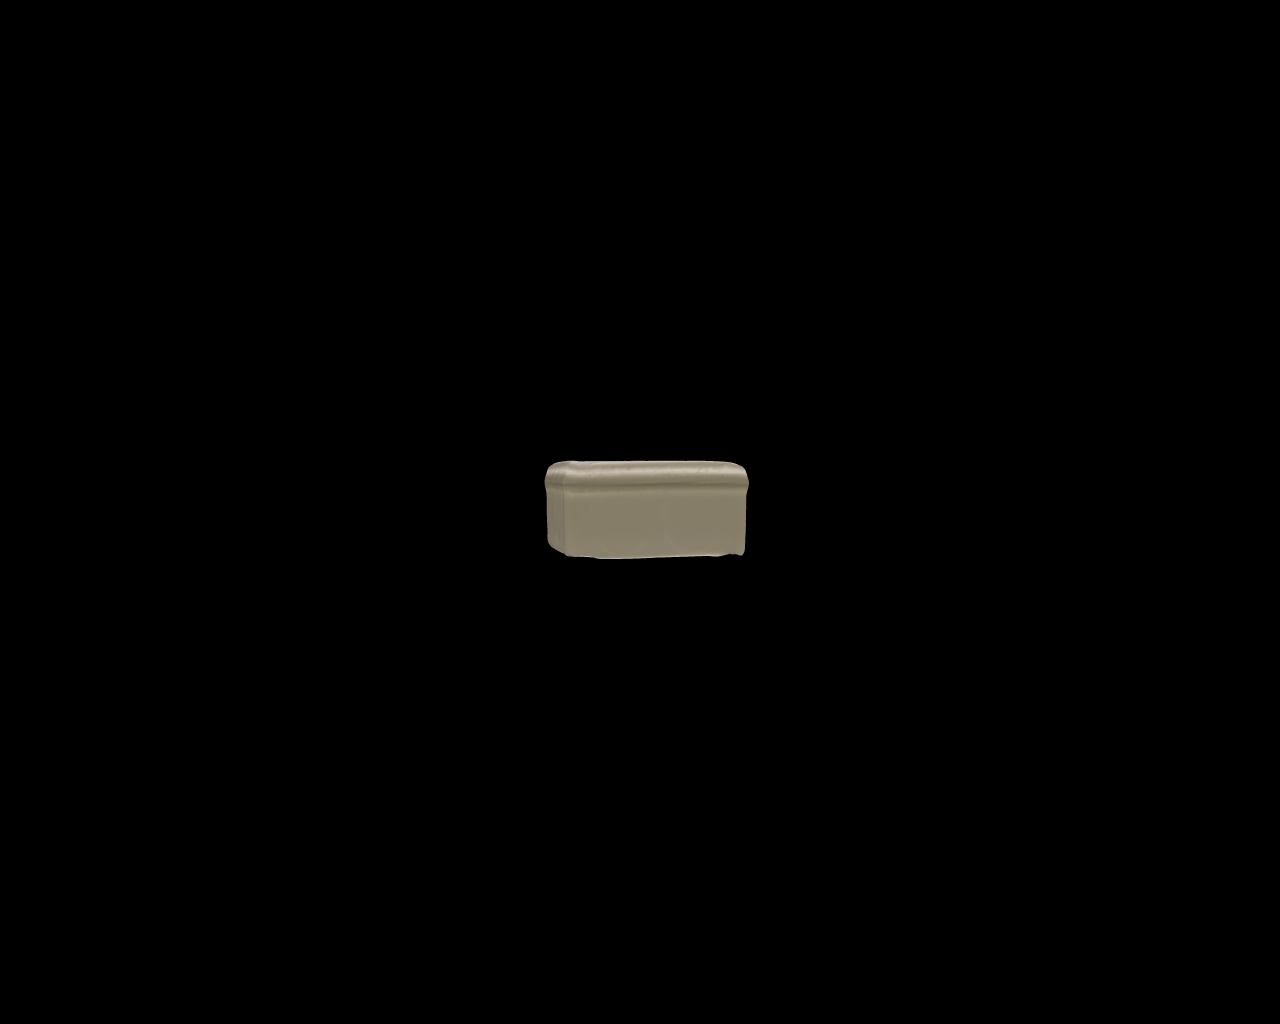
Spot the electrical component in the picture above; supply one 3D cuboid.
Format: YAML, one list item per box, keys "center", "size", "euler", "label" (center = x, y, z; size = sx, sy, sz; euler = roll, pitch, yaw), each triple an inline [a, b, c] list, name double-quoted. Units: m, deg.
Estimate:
- center: [0.001, -0.003, 0.650]
  size: [0.109, 0.056, 0.109]
  euler: [-1, 3, -11]
  label: "electrical component"
